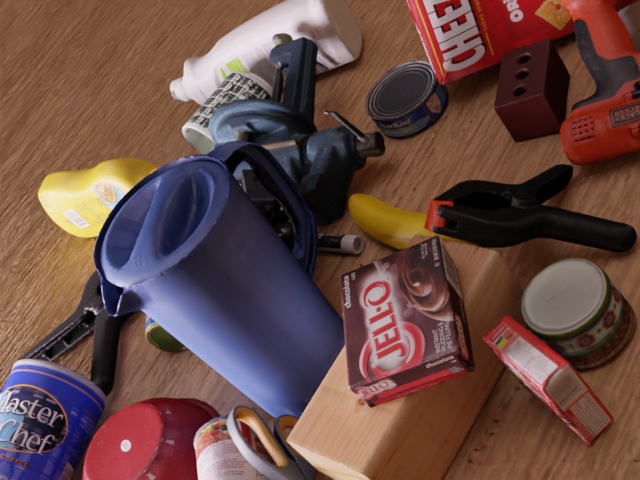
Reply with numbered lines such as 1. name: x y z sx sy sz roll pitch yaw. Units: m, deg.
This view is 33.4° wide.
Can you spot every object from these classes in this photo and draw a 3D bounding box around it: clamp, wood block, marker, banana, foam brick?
1. clamp: 0.174 -0.019 0.886 0.171 0.039 0.120 -12 32 -24
2. wood block: 0.077 0.107 0.861 0.091 0.090 0.206 14 62 45
3. marker: -0.007 0.001 1.090 0.121 0.020 0.020 5 56 42
4. clamp: -0.238 0.084 1.187 0.165 0.036 0.210 12 61 45
5. banana: 0.096 -0.017 1.011 0.198 0.037 0.069 2 38 39
6. foam brick: 0.204 -0.143 1.026 0.053 0.051 0.078 -12 47 32

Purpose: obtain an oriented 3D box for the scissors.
1. scissors: 0.000 0.210 0.873 0.202 0.096 0.016 46 116 23

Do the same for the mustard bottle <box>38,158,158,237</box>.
1. mustard bottle: -0.238 -0.054 1.272 0.192 0.096 0.058 -10 47 33

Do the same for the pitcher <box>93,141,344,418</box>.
1. pitcher: -0.062 0.043 0.914 0.149 0.242 0.145 -27 40 17

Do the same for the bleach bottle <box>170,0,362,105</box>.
1. bleach bottle: -0.079 -0.226 1.301 0.251 0.102 0.068 -16 39 26

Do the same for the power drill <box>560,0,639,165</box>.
1. power drill: 0.291 -0.169 0.935 0.185 0.057 0.187 -16 64 25

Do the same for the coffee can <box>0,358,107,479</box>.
1. coffee can: -0.286 0.203 1.059 0.103 0.102 0.140 -6 50 36

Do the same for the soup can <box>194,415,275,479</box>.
1. soup can: -0.069 0.208 0.902 0.068 0.068 0.102 -30 40 14

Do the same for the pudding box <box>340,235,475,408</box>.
1. pudding box: 0.064 0.062 0.810 0.090 0.039 0.113 -23 43 20

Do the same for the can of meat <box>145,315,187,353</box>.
1. can of meat: -0.134 0.060 1.109 0.102 0.057 0.084 -27 42 18

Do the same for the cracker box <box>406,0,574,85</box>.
1. cracker box: 0.188 -0.266 1.044 0.214 0.164 0.072 -22 41 8

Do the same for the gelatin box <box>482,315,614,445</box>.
1. gelatin box: 0.168 0.104 0.788 0.030 0.089 0.073 -45 38 -2

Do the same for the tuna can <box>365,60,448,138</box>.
1. tuna can: 0.093 -0.150 1.140 0.086 0.033 0.086 -23 42 21

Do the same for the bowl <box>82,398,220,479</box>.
1. bowl: -0.167 0.206 0.997 0.162 0.055 0.162 -22 42 21
